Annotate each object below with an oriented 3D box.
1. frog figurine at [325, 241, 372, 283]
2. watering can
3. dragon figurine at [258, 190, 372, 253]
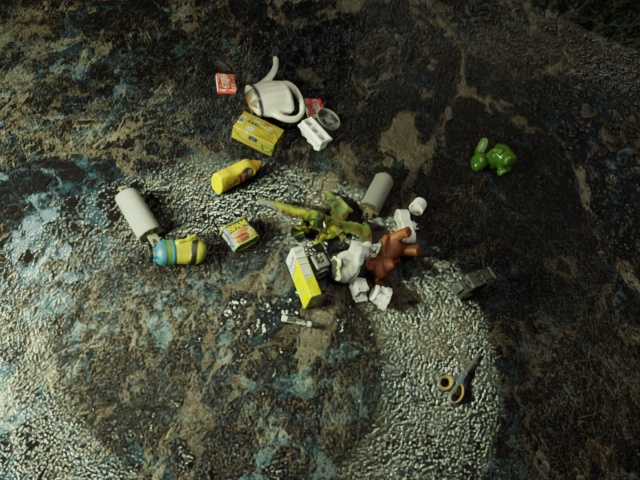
[{"bbox_3d":[0.104,0.070,1.689,0.161,0.135,0.123,-18,81,-29],"label":"frog figurine"},{"bbox_3d":[-0.195,-0.592,2.041,0.226,0.102,0.353,-15,64,-24],"label":"watering can"},{"bbox_3d":[0.005,-0.091,1.803,0.411,0.119,0.248,32,38,2],"label":"dragon figurine"}]
